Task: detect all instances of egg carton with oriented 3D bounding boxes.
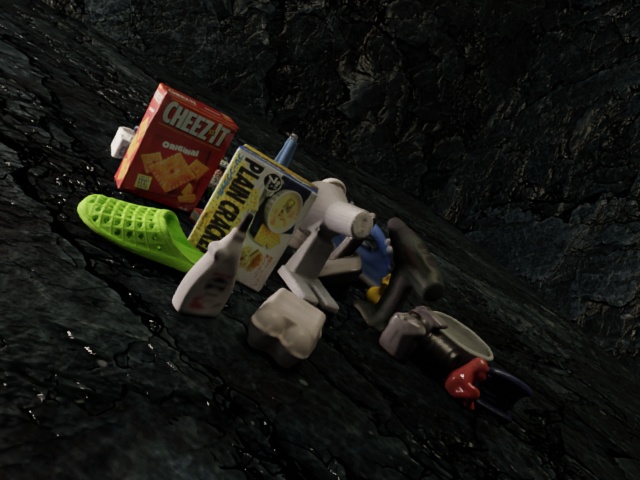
[{"bbox_3d":[-0.050,0.135,0.893,0.107,0.069,0.150,32,14,1],"label":"egg carton"}]

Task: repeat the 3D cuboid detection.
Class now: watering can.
[{"bbox_3d":[-0.012,-0.071,1.411,0.172,0.194,0.101,40,16,27],"label":"watering can"}]

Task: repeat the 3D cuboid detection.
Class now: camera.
[{"bbox_3d":[0.215,0.204,1.157,0.136,0.100,0.144,40,16,30],"label":"camera"}]

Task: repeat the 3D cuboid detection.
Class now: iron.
[{"bbox_3d":[0.118,0.014,1.504,0.257,0.141,0.119,42,17,35],"label":"iron"}]

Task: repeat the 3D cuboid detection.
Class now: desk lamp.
[{"bbox_3d":[0.011,0.004,1.166,0.118,0.213,0.202,20,18,-39],"label":"desk lamp"}]

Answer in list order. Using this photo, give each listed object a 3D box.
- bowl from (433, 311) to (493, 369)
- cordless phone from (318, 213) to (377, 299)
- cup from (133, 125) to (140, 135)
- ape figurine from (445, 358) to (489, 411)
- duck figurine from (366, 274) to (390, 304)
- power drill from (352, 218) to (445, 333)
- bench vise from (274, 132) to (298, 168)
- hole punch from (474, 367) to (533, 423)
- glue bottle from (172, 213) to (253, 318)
[{"bbox_3d":[0.294,0.236,1.269,0.167,0.074,0.167,30,14,-8],"label":"bowl"},{"bbox_3d":[0.067,0.023,1.280,0.094,0.185,0.147,29,14,-10],"label":"cordless phone"},{"bbox_3d":[-0.375,-0.185,1.230,0.117,0.095,0.092,38,15,24],"label":"cup"},{"bbox_3d":[0.294,0.271,1.116,0.076,0.092,0.078,36,15,17],"label":"ape figurine"},{"bbox_3d":[0.161,0.118,1.359,0.077,0.086,0.105,36,15,17],"label":"duck figurine"},{"bbox_3d":[0.161,0.084,1.226,0.076,0.208,0.229,21,18,-37],"label":"power drill"},{"bbox_3d":[-0.105,-0.159,1.457,0.122,0.219,0.207,23,17,-30],"label":"bench vise"},{"bbox_3d":[0.361,0.297,1.171,0.109,0.091,0.101,31,14,-5],"label":"hole punch"},{"bbox_3d":[-0.143,0.034,0.828,0.078,0.173,0.037,15,22,-50],"label":"glue bottle"}]
